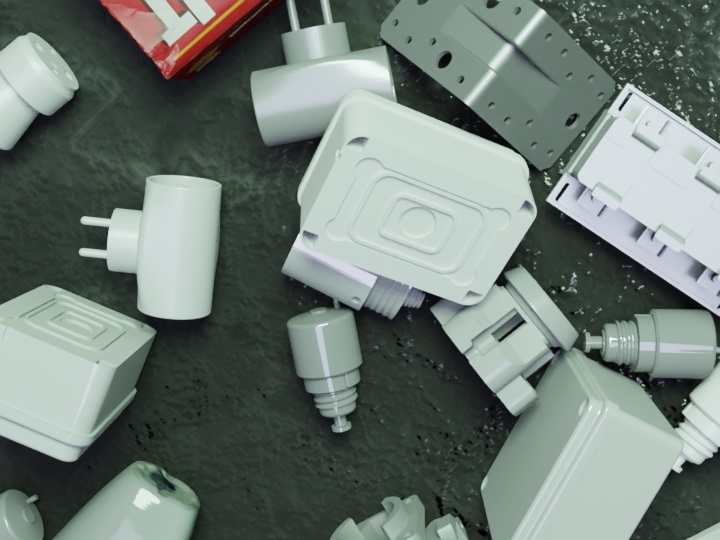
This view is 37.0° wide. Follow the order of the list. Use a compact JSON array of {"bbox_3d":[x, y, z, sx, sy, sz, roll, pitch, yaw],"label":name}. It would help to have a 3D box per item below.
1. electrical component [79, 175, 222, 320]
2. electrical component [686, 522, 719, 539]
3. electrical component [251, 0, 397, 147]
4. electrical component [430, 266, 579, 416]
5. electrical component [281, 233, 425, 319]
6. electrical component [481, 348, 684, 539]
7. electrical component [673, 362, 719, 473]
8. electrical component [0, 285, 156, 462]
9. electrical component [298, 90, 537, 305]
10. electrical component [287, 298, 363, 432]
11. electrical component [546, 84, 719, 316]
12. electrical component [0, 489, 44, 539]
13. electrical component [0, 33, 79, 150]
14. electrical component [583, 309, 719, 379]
[{"bbox_3d":[-0.123,-0.016,0.626,0.079,0.043,0.077,6,103,-3],"label":"electrical component"},{"bbox_3d":[0.236,0.202,0.640,0.150,0.061,0.089,-30,97,8],"label":"electrical component"},{"bbox_3d":[-0.022,-0.115,0.604,0.077,0.044,0.079,-10,100,5],"label":"electrical component"},{"bbox_3d":[0.087,0.035,0.618,0.057,0.058,0.078,-39,73,5],"label":"electrical component"},{"bbox_3d":[0.000,0.000,0.625,0.081,0.043,0.043,27,101,-2],"label":"electrical component"},{"bbox_3d":[0.121,0.112,0.606,0.056,0.108,0.108,26,101,-4],"label":"electrical component"},{"bbox_3d":[0.209,0.086,0.631,0.040,0.040,0.078,39,100,-4],"label":"electrical component"},{"bbox_3d":[-0.170,0.056,0.609,0.078,0.113,0.057,23,98,-1],"label":"electrical component"},{"bbox_3d":[0.029,-0.040,0.585,0.113,0.057,0.078,20,122,-15],"label":"electrical component"},{"bbox_3d":[-0.018,0.057,0.638,0.040,0.040,0.078,-10,100,5],"label":"electrical component"},{"bbox_3d":[0.177,-0.036,0.595,0.121,0.063,0.078,34,100,0],"label":"electrical component"},{"bbox_3d":[-0.235,0.168,0.671,0.078,0.040,0.040,-28,98,9],"label":"electrical component"},{"bbox_3d":[-0.196,-0.102,0.616,0.055,0.045,0.045,-37,97,8],"label":"electrical component"},{"bbox_3d":[0.170,0.043,0.625,0.078,0.040,0.040,1,101,3],"label":"electrical component"}]
